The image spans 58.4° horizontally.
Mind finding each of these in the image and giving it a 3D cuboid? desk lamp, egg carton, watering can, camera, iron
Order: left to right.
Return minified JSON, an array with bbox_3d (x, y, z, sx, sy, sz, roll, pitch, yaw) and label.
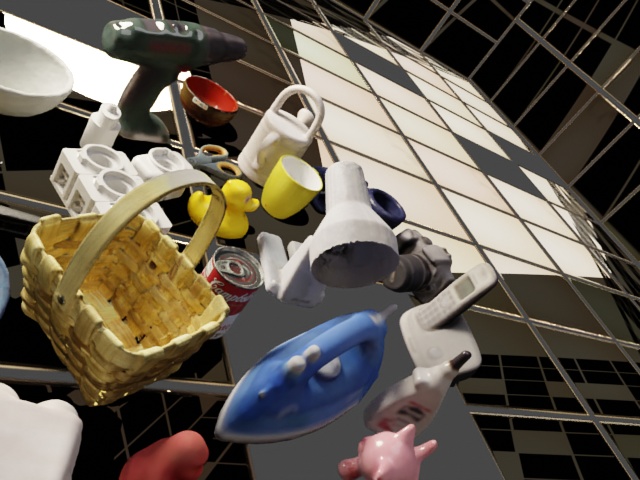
[{"bbox_3d":[-0.247,0.183,0.435,0.107,0.069,0.150,25,31,-22],"label":"egg carton"},{"bbox_3d":[-0.063,-0.201,1.059,0.101,0.194,0.173,28,30,-17],"label":"watering can"},{"bbox_3d":[-0.002,0.148,0.683,0.118,0.141,0.259,48,30,18],"label":"iron"},{"bbox_3d":[0.008,0.003,0.826,0.118,0.213,0.203,18,34,-31],"label":"desk lamp"},{"bbox_3d":[0.171,0.043,1.068,0.137,0.100,0.143,1,46,-48],"label":"camera"}]

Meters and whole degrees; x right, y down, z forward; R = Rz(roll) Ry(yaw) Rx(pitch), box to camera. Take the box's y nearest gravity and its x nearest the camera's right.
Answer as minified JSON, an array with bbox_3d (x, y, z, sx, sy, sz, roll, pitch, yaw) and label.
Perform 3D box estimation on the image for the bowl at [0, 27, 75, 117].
[{"bbox_3d":[-0.438,-0.224,0.797,0.168,0.074,0.167,28,30,-18],"label":"bowl"}]

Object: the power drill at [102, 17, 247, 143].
[{"bbox_3d":[-0.249,-0.261,0.922,0.230,0.208,0.075,-1,47,-48],"label":"power drill"}]

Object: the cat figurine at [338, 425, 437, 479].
[{"bbox_3d":[0.084,0.253,0.653,0.128,0.117,0.067,8,40,-42],"label":"cat figurine"}]

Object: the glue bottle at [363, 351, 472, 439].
[{"bbox_3d":[0.132,0.195,0.733,0.078,0.173,0.037,26,31,-20],"label":"glue bottle"}]

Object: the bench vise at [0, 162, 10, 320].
[{"bbox_3d":[-0.333,-0.002,0.447,0.207,0.219,0.121,35,29,-4],"label":"bench vise"}]

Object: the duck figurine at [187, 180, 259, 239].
[{"bbox_3d":[-0.143,-0.057,0.875,0.105,0.086,0.077,21,33,-27],"label":"duck figurine"}]

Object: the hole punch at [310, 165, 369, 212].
[{"bbox_3d":[0.024,-0.115,1.140,0.109,0.091,0.101,1,46,-48],"label":"hole punch"}]

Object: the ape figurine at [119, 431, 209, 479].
[{"bbox_3d":[-0.131,0.205,0.509,0.076,0.092,0.078,34,29,-6],"label":"ape figurine"}]

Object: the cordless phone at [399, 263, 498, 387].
[{"bbox_3d":[0.220,0.132,0.907,0.094,0.185,0.147,18,34,-31],"label":"cordless phone"}]

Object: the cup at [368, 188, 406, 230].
[{"bbox_3d":[0.095,-0.047,1.116,0.118,0.095,0.092,35,29,-5],"label":"cup"}]
